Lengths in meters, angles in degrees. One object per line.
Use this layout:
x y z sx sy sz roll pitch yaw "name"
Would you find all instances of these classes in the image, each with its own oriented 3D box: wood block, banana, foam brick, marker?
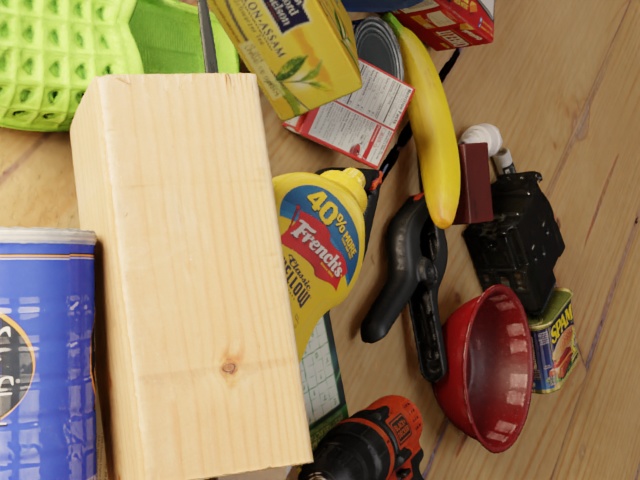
-0.073 0.023 0.571 0.090 0.090 0.206 -4 78 -22 "wood block"
0.093 -0.108 0.966 0.069 0.037 0.198 -18 91 -54 "banana"
0.129 -0.053 1.019 0.052 0.051 0.078 -7 93 -55 "foam brick"
0.216 -0.048 1.179 0.020 0.020 0.121 -57 133 -41 "marker"

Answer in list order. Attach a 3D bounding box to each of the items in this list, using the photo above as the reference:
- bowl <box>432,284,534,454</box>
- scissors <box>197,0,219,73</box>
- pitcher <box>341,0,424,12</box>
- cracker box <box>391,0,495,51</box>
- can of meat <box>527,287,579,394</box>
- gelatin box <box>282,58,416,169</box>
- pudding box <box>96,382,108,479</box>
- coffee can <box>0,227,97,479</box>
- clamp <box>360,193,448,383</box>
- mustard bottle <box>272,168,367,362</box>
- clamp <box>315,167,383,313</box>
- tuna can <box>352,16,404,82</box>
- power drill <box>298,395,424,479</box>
0.152 0.124 1.037 0.161 0.055 0.162 6 83 -56 "bowl"
-0.074 -0.064 0.685 0.096 0.016 0.201 -61 158 -22 "scissors"
0.029 -0.309 0.829 0.145 0.149 0.243 8 84 -86 "pitcher"
0.100 -0.301 0.976 0.164 0.072 0.214 15 74 -56 "cracker box"
0.246 0.111 1.181 0.101 0.058 0.084 -37 120 -51 "can of meat"
0.023 -0.105 0.842 0.089 0.030 0.073 21 96 -37 "gelatin box"
-0.109 0.113 0.659 0.089 0.039 0.113 14 74 -56 "pudding box"
-0.161 0.066 0.526 0.102 0.103 0.140 2 86 -56 "coffee can"
0.089 0.041 0.963 0.120 0.039 0.171 49 49 -45 "clamp"
-0.019 0.011 0.709 0.096 0.058 0.191 56 45 -19 "mustard bottle"
-0.005 0.001 0.821 0.209 0.036 0.164 -61 142 -38 "clamp"
0.036 -0.143 0.900 0.086 0.034 0.086 6 82 -56 "tuna can"
0.062 0.207 0.743 0.187 0.057 0.184 63 22 4 "power drill"
